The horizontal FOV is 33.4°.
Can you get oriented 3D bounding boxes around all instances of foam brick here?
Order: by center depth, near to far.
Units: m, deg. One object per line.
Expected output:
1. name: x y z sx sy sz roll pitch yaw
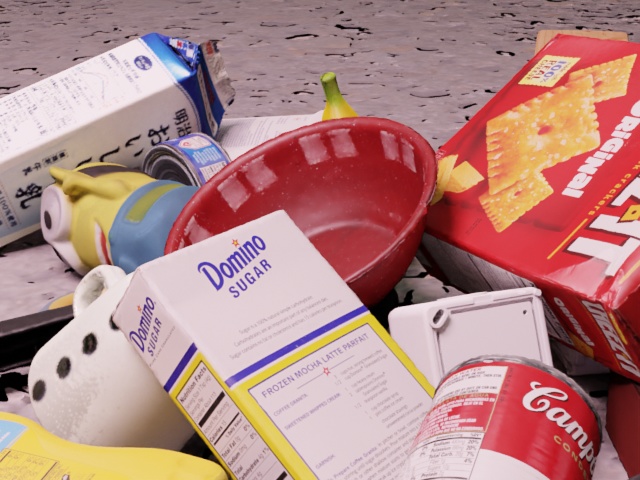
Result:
1. foam brick: 0.176 0.090 0.519 0.053 0.051 0.078 -2 23 -2

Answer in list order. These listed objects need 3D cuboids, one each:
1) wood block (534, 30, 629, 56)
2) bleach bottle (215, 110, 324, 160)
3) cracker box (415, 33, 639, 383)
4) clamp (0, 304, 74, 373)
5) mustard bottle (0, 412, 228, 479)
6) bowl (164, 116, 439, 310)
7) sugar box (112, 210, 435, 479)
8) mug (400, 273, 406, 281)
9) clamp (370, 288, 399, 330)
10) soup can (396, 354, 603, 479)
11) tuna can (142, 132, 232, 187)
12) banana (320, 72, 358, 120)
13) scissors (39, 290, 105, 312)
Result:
1. wood block: 0.241 -0.130 0.992 0.090 0.091 0.206 4 24 11
2. bleach bottle: -0.113 -0.066 0.880 0.251 0.068 0.102 1 25 9
3. cracker box: 0.153 -0.029 0.574 0.164 0.072 0.214 -44 28 -9
4. clamp: -0.203 0.077 0.557 0.210 0.036 0.164 1 29 -1
5. mustard bottle: -0.138 0.118 0.443 0.192 0.058 0.096 9 45 22
6. bowl: -0.004 0.001 0.596 0.162 0.055 0.162 -17 36 13
7. sugar box: -0.001 0.073 0.459 0.093 0.048 0.176 -23 64 -44
8. mug: 0.015 -0.008 0.714 0.093 0.081 0.117 -17 28 -35
9. clamp: -0.008 0.071 0.587 0.120 0.039 0.171 -11 22 2
10. soup can: 0.060 0.099 0.385 0.069 0.068 0.102 8 36 20
11. tuna can: -0.093 -0.032 0.770 0.033 0.086 0.086 -21 31 -37
12. banana: 0.066 -0.043 0.797 0.198 0.070 0.037 40 69 15
13. scissors: -0.193 0.059 0.643 0.201 0.016 0.096 -5 22 -11
